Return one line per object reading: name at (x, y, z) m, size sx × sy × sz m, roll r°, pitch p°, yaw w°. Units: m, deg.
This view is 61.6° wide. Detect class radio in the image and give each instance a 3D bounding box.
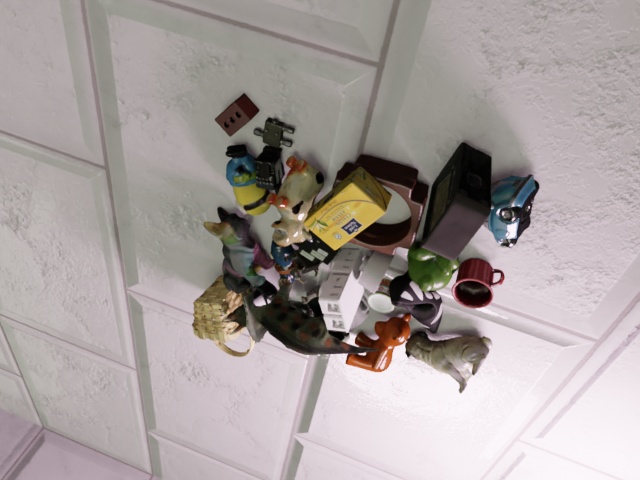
radio at (0.264, -0.080, 1.026) m, size 0.073 × 0.230 × 0.131 m, roll 25°, pitch 130°, yaw -3°

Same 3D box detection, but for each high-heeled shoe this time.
high-heeled shoe at (0.237, 0.176, 1.313) m, size 0.086 × 0.145 × 0.248 m, roll -10°, pitch 121°, yaw 32°

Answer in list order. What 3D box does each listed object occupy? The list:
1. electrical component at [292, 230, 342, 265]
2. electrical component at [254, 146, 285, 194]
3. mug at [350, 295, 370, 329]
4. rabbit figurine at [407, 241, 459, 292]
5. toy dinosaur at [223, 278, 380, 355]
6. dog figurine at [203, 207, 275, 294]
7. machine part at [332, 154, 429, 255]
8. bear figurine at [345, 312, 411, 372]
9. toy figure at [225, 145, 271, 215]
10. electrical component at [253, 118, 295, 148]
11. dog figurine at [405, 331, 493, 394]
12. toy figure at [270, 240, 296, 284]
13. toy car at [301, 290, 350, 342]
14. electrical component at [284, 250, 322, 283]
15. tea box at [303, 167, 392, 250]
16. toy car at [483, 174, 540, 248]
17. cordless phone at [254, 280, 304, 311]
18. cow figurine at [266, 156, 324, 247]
electrical component at (-0.003, -0.004, 1.329) m, size 0.115 × 0.058 × 0.134 m, roll 35°, pitch 134°, yaw -4°
electrical component at (-0.114, -0.150, 1.244) m, size 0.048 × 0.075 × 0.119 m, roll 11°, pitch 135°, yaw 15°
mug at (0.074, 0.171, 1.430) m, size 0.107 × 0.081 × 0.109 m, roll 48°, pitch 137°, yaw -7°
rabbit figurine at (0.256, 0.019, 1.186) m, size 0.121 × 0.159 × 0.170 m, roll 27°, pitch 120°, yaw 15°
toy dinosaur at (-0.058, 0.226, 1.364) m, size 0.405 × 0.192 × 0.131 m, roll 22°, pitch 128°, yaw 17°
dog figurine at (-0.232, 0.023, 1.426) m, size 0.192 × 0.108 × 0.219 m, roll -23°, pitch 112°, yaw 40°
machine part at (0.128, -0.077, 1.188) m, size 0.201 × 0.087 × 0.201 m, roll 17°, pitch 135°, yaw 11°
bear figurine at (0.161, 0.268, 1.447) m, size 0.132 × 0.120 × 0.195 m, roll 23°, pitch 132°, yaw 10°
toy figure at (-0.172, -0.137, 1.275) m, size 0.089 × 0.082 × 0.179 m, roll 7°, pitch 128°, yaw 22°
electrical component at (-0.103, -0.240, 1.196) m, size 0.094 × 0.021 × 0.063 m, roll 20°, pitch 133°, yaw 8°
dog figurine at (0.332, 0.278, 1.403) m, size 0.191 × 0.121 × 0.172 m, roll 35°, pitch 102°, yaw 17°
toy figure at (-0.092, 0.056, 1.421) m, size 0.064 × 0.058 × 0.154 m, roll 14°, pitch 138°, yaw 23°
toy car at (0.018, 0.216, 1.502) m, size 0.073 × 0.056 × 0.201 m, roll -25°, pitch 116°, yaw 11°
electrical component at (-0.040, 0.063, 1.380) m, size 0.078 × 0.102 × 0.045 m, roll 47°, pitch 131°, yaw 15°
tea box at (0.056, -0.063, 1.125) m, size 0.098 × 0.068 × 0.169 m, roll 39°, pitch 132°, yaw -12°
toy car at (0.371, -0.066, 1.088) m, size 0.103 × 0.109 × 0.161 m, roll 29°, pitch 150°, yaw 31°
cordless phone at (-0.092, 0.180, 1.527) m, size 0.184 × 0.089 × 0.146 m, roll -2°, pitch 127°, yaw 11°
cow figurine at (-0.052, -0.076, 1.217) m, size 0.127 × 0.195 × 0.086 m, roll 28°, pitch 176°, yaw -35°
